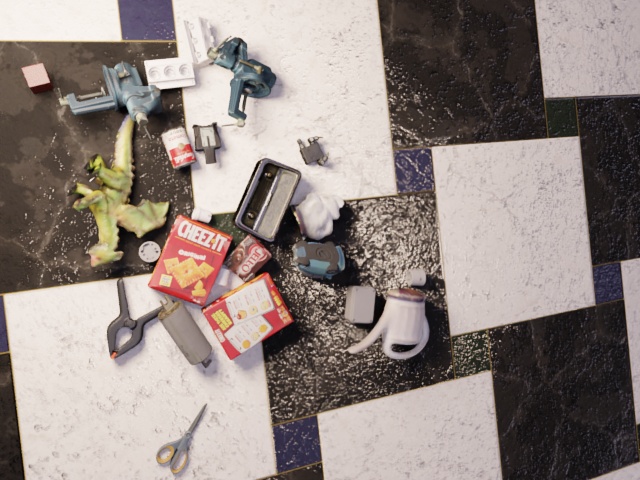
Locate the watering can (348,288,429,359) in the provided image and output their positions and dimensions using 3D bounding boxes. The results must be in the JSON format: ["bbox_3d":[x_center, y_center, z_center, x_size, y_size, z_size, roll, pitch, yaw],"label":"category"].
[{"bbox_3d":[0.232,0.259,1.606,0.346,0.104,0.225,10,85,-40],"label":"watering can"}]

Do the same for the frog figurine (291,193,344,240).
[{"bbox_3d":[0.005,-0.078,1.549,0.160,0.121,0.139,-22,78,-7],"label":"frog figurine"}]

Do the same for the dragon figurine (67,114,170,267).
[{"bbox_3d":[-0.518,-0.120,1.389,0.239,0.122,0.417,40,62,-33],"label":"dragon figurine"}]
